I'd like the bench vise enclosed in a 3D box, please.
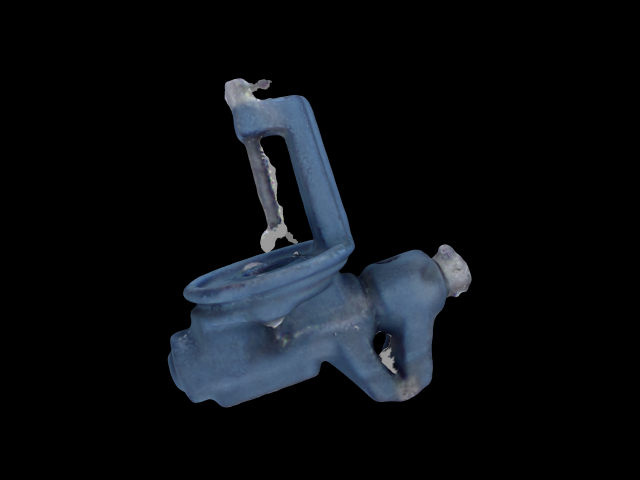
[{"bbox_3d":[-0.002,0.001,0.411,0.208,0.220,0.121,-2,4,-29],"label":"bench vise"}]
